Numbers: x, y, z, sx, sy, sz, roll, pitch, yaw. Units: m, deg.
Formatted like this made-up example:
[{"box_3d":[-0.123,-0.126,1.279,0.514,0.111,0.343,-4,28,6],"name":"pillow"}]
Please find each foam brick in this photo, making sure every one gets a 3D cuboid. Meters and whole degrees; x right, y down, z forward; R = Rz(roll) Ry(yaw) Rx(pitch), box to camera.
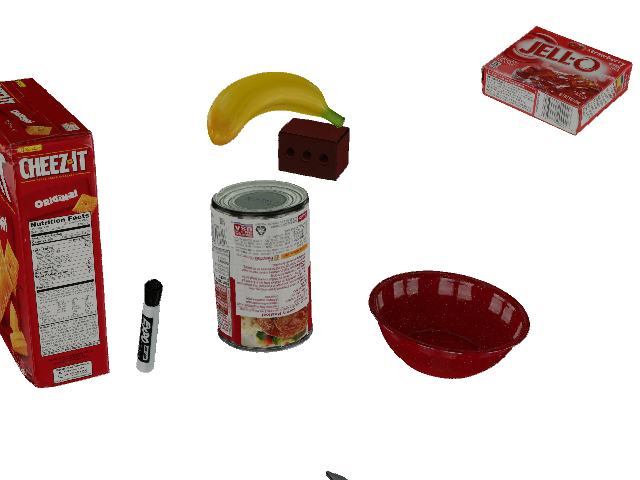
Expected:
[{"box_3d":[-0.008,-0.112,1.302,0.078,0.053,0.051,11,31,17],"name":"foam brick"}]

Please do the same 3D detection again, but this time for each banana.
[{"box_3d":[-0.050,-0.128,1.004,0.070,0.037,0.197,42,33,22],"name":"banana"}]

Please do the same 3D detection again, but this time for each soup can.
[{"box_3d":[-0.040,0.017,0.738,0.068,0.102,0.068,-1,22,0],"name":"soup can"}]

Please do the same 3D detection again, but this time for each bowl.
[{"box_3d":[0.126,0.091,1.075,0.162,0.055,0.162,5,27,-3],"name":"bowl"}]

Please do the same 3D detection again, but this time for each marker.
[{"box_3d":[-0.180,0.090,1.125,0.020,0.121,0.020,8,36,-6],"name":"marker"}]

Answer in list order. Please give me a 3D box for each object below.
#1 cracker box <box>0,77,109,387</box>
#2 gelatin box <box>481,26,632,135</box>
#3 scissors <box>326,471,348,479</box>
[{"box_3d":[-0.240,-0.009,0.887,0.072,0.214,0.164,-13,28,-27],"name":"cracker box"},{"box_3d":[0.180,-0.125,0.817,0.089,0.030,0.073,31,54,31],"name":"gelatin box"},{"box_3d":[0.084,0.163,0.515,0.096,0.016,0.202,-2,23,-24],"name":"scissors"}]
